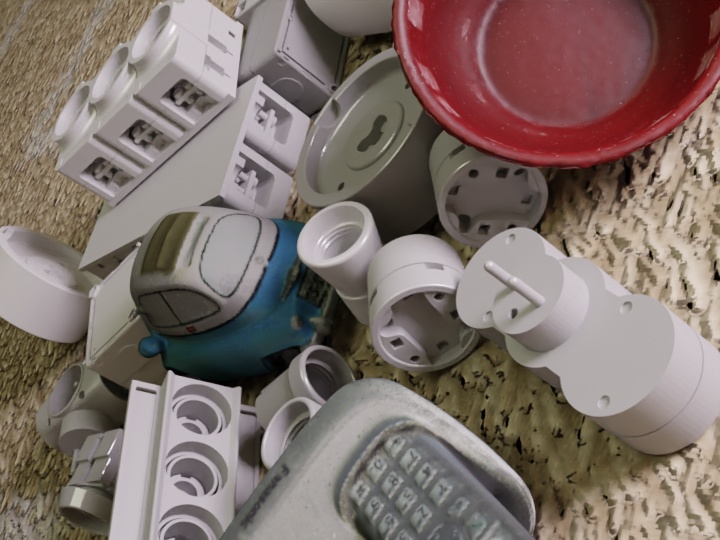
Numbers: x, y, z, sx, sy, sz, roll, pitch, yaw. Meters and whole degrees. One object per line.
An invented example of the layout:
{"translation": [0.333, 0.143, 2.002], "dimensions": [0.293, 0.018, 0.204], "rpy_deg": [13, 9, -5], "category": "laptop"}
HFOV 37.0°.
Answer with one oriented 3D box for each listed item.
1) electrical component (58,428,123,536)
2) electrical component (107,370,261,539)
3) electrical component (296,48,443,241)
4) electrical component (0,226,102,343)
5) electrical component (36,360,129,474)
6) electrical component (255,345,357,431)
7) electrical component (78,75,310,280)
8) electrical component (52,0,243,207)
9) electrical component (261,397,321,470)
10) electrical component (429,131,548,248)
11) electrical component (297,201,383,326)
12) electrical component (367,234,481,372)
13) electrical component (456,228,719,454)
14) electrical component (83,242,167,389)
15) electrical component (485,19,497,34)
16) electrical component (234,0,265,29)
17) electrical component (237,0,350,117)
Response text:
{"translation": [-0.165, 0.139, 0.700], "dimensions": [0.066, 0.048, 0.055], "rpy_deg": [-19, 40, 45], "category": "electrical component"}
{"translation": [-0.099, 0.126, 0.601], "dimensions": [0.121, 0.079, 0.063], "rpy_deg": [-93, 25, -45], "category": "electrical component"}
{"translation": [0.021, -0.068, 0.621], "dimensions": [0.108, 0.060, 0.108], "rpy_deg": [-34, 37, 31], "category": "electrical component"}
{"translation": [-0.267, 0.018, 0.897], "dimensions": [0.060, 0.108, 0.108], "rpy_deg": [-57, 30, 11], "category": "electrical component"}
{"translation": [-0.195, 0.108, 0.769], "dimensions": [0.077, 0.044, 0.079], "rpy_deg": [-37, 36, 27], "category": "electrical component"}
{"translation": [-0.030, 0.069, 0.586], "dimensions": [0.046, 0.040, 0.040], "rpy_deg": [-39, 35, 35], "category": "electrical component"}
{"translation": [-0.123, -0.054, 0.807], "dimensions": [0.186, 0.060, 0.105], "rpy_deg": [-21, 45, 43], "category": "electrical component"}
{"translation": [-0.162, -0.131, 0.809], "dimensions": [0.150, 0.062, 0.089], "rpy_deg": [-35, 38, 32], "category": "electrical component"}
{"translation": [-0.020, 0.091, 0.543], "dimensions": [0.040, 0.046, 0.040], "rpy_deg": [-34, 37, 31], "category": "electrical component"}
{"translation": [0.064, -0.047, 0.551], "dimensions": [0.055, 0.055, 0.047], "rpy_deg": [-43, 30, 21], "category": "electrical component"}
{"translation": [0.000, 0.000, 0.582], "dimensions": [0.044, 0.065, 0.044], "rpy_deg": [-18, 45, 19], "category": "electrical component"}
{"translation": [0.030, 0.015, 0.539], "dimensions": [0.055, 0.055, 0.047], "rpy_deg": [-42, 30, 22], "category": "electrical component"}
{"translation": [0.081, 0.018, 0.446], "dimensions": [0.052, 0.074, 0.138], "rpy_deg": [-54, 31, 3], "category": "electrical component"}
{"translation": [-0.151, 0.032, 0.764], "dimensions": [0.062, 0.061, 0.096], "rpy_deg": [-41, 34, 22], "category": "electrical component"}
{"translation": [0.073, -0.135, 0.617], "dimensions": [0.089, 0.056, 0.050], "rpy_deg": [9, 68, 56], "category": "electrical component"}
{"translation": [-0.041, -0.249, 0.881], "dimensions": [0.109, 0.056, 0.108], "rpy_deg": [-25, 42, 41], "category": "electrical component"}
{"translation": [-0.051, -0.166, 0.812], "dimensions": [0.061, 0.062, 0.096], "rpy_deg": [-26, 42, 40], "category": "electrical component"}
